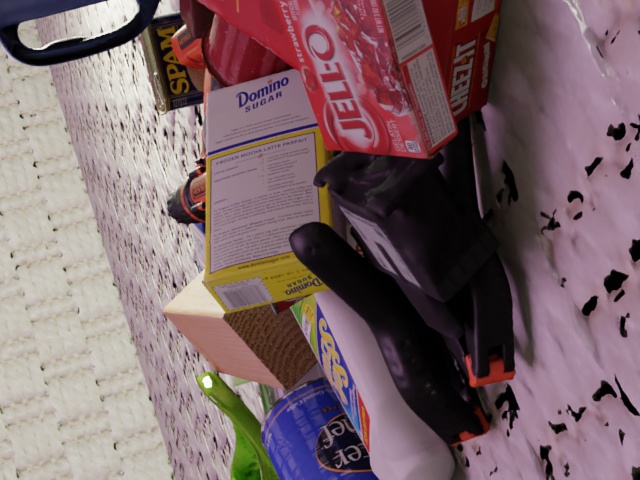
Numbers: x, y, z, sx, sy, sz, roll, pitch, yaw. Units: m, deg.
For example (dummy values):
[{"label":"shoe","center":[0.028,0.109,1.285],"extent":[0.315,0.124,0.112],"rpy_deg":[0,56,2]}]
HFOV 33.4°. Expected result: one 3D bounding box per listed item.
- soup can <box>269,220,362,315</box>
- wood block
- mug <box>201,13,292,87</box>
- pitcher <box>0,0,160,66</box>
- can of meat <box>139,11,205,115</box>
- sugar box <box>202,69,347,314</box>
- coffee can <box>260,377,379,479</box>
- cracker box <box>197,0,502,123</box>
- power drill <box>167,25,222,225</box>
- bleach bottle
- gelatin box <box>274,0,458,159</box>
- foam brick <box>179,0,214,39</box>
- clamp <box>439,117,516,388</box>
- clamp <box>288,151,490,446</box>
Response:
[{"label":"soup can","center":[-0.005,0.001,0.783],"extent":[0.068,0.102,0.068],"rpy_deg":[60,175,8]},{"label":"wood block","center":[-0.064,0.071,1.006],"extent":[0.091,0.090,0.206],"rpy_deg":[49,162,-13]},{"label":"mug","center":[-0.035,-0.174,0.806],"extent":[0.082,0.093,0.117],"rpy_deg":[116,173,-59]},{"label":"pitcher","center":[-0.195,-0.264,0.955],"extent":[0.149,0.242,0.145],"rpy_deg":[100,151,-55]},{"label":"can of meat","center":[-0.135,-0.188,1.105],"extent":[0.057,0.083,0.102],"rpy_deg":[-172,69,-73]},{"label":"sugar box","center":[-0.032,-0.040,0.746],"extent":[0.048,0.093,0.176],"rpy_deg":[62,-160,-48]},{"label":"coffee can","center":[0.021,0.199,0.895],"extent":[0.140,0.102,0.103],"rpy_deg":[-122,24,-46]},{"label":"cracker box","center":[0.002,-0.174,0.581],"extent":[0.214,0.072,0.164],"rpy_deg":[38,145,32]},{"label":"power drill","center":[-0.105,-0.111,1.024],"extent":[0.185,0.057,0.187],"rpy_deg":[-14,79,60]},{"label":"bleach bottle","center":[0.041,0.099,0.819],"extent":[0.103,0.068,0.251],"rpy_deg":[102,147,-55]},{"label":"gelatin box","center":[0.022,-0.085,0.525],"extent":[0.073,0.030,0.089],"rpy_deg":[11,129,47]},{"label":"foam brick","center":[-0.079,-0.212,0.914],"extent":[0.053,0.078,0.051],"rpy_deg":[-121,22,-50]},{"label":"clamp","center":[0.082,-0.002,0.634],"extent":[0.120,0.039,0.171],"rpy_deg":[96,157,-64]},{"label":"clamp","center":[0.047,0.046,0.668],"extent":[0.210,0.036,0.164],"rpy_deg":[63,-159,-9]}]
